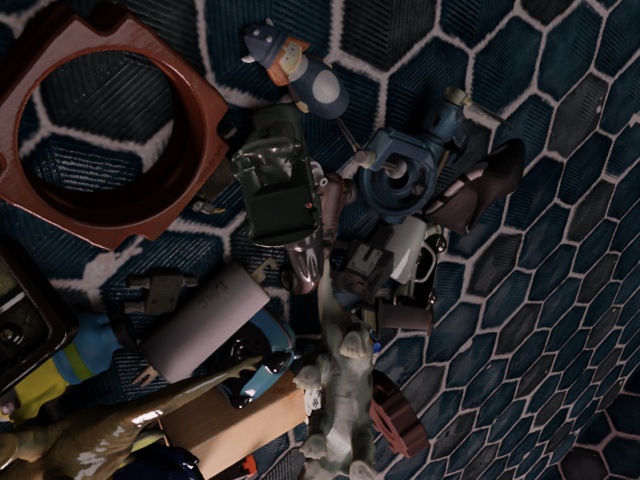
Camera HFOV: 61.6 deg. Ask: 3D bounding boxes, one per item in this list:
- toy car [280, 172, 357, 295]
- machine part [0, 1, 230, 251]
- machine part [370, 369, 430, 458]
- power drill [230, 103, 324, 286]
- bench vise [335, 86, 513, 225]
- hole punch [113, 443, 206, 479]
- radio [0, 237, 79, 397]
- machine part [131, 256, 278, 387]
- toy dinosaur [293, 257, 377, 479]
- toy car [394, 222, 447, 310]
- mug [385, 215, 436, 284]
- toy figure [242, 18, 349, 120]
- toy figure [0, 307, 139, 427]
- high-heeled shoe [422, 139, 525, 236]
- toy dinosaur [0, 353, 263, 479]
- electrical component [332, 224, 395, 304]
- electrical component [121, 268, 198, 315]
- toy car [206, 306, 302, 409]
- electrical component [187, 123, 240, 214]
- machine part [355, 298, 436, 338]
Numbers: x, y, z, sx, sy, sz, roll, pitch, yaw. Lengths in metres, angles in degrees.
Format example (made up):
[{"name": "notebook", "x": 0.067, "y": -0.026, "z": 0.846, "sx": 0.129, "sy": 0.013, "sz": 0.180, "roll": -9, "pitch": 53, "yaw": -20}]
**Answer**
[{"name": "toy car", "x": -0.002, "y": -0.002, "z": 0.788, "sx": 0.089, "sy": 0.053, "sz": 0.202, "roll": -10, "pitch": 122, "yaw": -39}, {"name": "machine part", "x": -0.207, "y": -0.107, "z": 0.523, "sx": 0.201, "sy": 0.087, "sz": 0.200, "roll": -52, "pitch": 137, "yaw": 0}, {"name": "machine part", "x": 0.134, "y": 0.333, "z": 1.036, "sx": 0.056, "sy": 0.180, "sz": 0.179, "roll": -31, "pitch": 133, "yaw": -15}, {"name": "power drill", "x": -0.033, "y": -0.043, "z": 0.606, "sx": 0.086, "sy": 0.207, "sz": 0.231, "roll": -11, "pitch": 97, "yaw": 9}, {"name": "bench vise", "x": 0.126, "y": -0.121, "z": 0.750, "sx": 0.223, "sy": 0.129, "sz": 0.240, "roll": -50, "pitch": 156, "yaw": 22}, {"name": "hole punch", "x": -0.222, "y": 0.341, "z": 0.726, "sx": 0.092, "sy": 0.142, "sz": 0.115, "roll": -48, "pitch": 127, "yaw": -49}, {"name": "radio", "x": -0.360, "y": 0.112, "z": 0.511, "sx": 0.229, "sy": 0.073, "sz": 0.131, "roll": -39, "pitch": 97, "yaw": -10}, {"name": "machine part", "x": -0.152, "y": 0.107, "z": 0.718, "sx": 0.243, "sy": 0.079, "sz": 0.079, "roll": -42, "pitch": 136, "yaw": -8}, {"name": "toy dinosaur", "x": 0.032, "y": 0.218, "z": 0.826, "sx": 0.131, "sy": 0.192, "sz": 0.404, "roll": 5, "pitch": 96, "yaw": 4}, {"name": "toy car", "x": 0.178, "y": 0.059, "z": 0.972, "sx": 0.073, "sy": 0.056, "sz": 0.201, "roll": -18, "pitch": 126, "yaw": -32}, {"name": "mug", "x": 0.138, "y": 0.013, "z": 0.875, "sx": 0.107, "sy": 0.110, "sz": 0.080, "roll": -63, "pitch": 157, "yaw": 3}, {"name": "toy figure", "x": -0.025, "y": -0.200, "z": 0.634, "sx": 0.154, "sy": 0.058, "sz": 0.064, "roll": 30, "pitch": 59, "yaw": -45}, {"name": "toy figure", "x": -0.305, "y": 0.131, "z": 0.608, "sx": 0.180, "sy": 0.082, "sz": 0.089, "roll": -27, "pitch": 113, "yaw": -13}, {"name": "high-heeled shoe", "x": 0.234, "y": -0.083, "z": 0.836, "sx": 0.086, "sy": 0.249, "sz": 0.145, "roll": 25, "pitch": 94, "yaw": -7}, {"name": "toy dinosaur", "x": -0.286, "y": 0.248, "z": 0.621, "sx": 0.472, "sy": 0.105, "sz": 0.198, "roll": -27, "pitch": 171, "yaw": 10}, {"name": "electrical component", "x": 0.074, "y": 0.032, "z": 0.822, "sx": 0.047, "sy": 0.075, "sz": 0.119, "roll": 89, "pitch": 26, "yaw": -47}, {"name": "electrical component", "x": -0.204, "y": 0.067, "z": 0.689, "sx": 0.094, "sy": 0.021, "sz": 0.063, "roll": -1, "pitch": 118, "yaw": -40}, {"name": "toy car", "x": -0.088, "y": 0.169, "z": 0.799, "sx": 0.103, "sy": 0.109, "sz": 0.161, "roll": -2, "pitch": 129, "yaw": -58}, {"name": "electrical component", "x": -0.123, "y": -0.079, "z": 0.639, "sx": 0.102, "sy": 0.045, "sz": 0.078, "roll": -40, "pitch": 137, "yaw": -11}, {"name": "machine part", "x": 0.135, "y": 0.141, "z": 0.957, "sx": 0.039, "sy": 0.139, "sz": 0.084, "roll": -71, "pitch": 156, "yaw": -52}]
